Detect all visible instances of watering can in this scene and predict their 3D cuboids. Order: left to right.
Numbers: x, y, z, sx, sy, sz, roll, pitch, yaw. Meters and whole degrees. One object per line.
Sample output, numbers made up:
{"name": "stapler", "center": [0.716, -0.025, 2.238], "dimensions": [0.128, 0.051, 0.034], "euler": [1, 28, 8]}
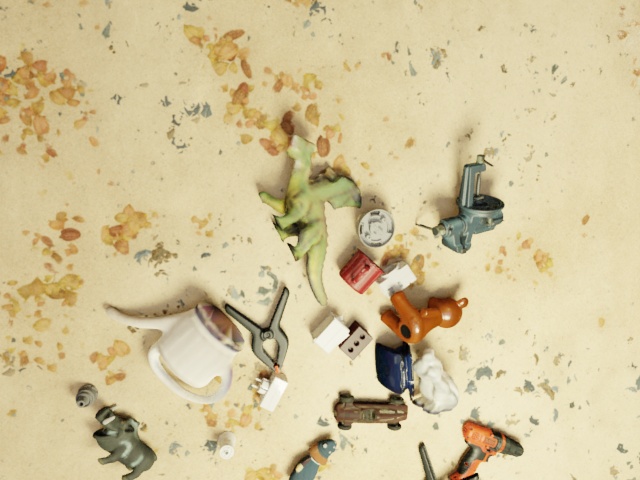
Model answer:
{"name": "watering can", "center": [-0.327, 0.231, 1.222], "dimensions": [0.224, 0.104, 0.347], "euler": [-44, 93, 5]}

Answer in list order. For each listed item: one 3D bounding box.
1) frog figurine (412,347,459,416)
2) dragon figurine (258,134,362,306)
{"name": "frog figurine", "center": [0.296, 0.354, 1.321], "dimensions": [0.123, 0.137, 0.159], "euler": [3, 90, 5]}
{"name": "dragon figurine", "center": [0.004, -0.064, 1.263], "dimensions": [0.244, 0.123, 0.405], "euler": [-32, 108, -14]}
